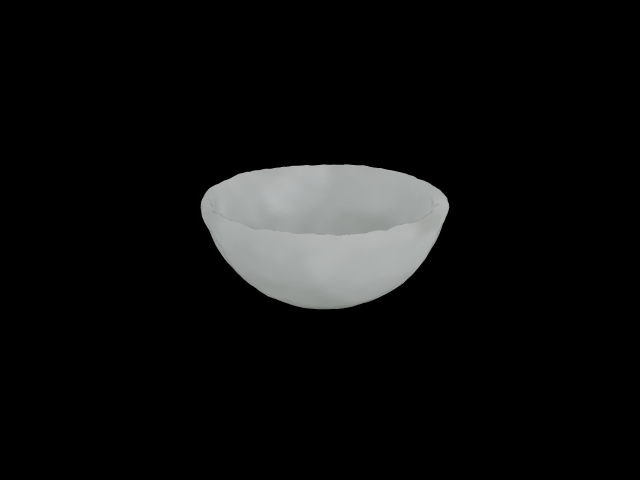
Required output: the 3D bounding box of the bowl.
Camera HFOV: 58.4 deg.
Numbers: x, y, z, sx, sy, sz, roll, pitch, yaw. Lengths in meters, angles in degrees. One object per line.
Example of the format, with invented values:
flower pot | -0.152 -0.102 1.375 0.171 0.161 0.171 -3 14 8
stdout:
bowl | 0.004 0.001 0.400 0.167 0.075 0.167 0 22 0
